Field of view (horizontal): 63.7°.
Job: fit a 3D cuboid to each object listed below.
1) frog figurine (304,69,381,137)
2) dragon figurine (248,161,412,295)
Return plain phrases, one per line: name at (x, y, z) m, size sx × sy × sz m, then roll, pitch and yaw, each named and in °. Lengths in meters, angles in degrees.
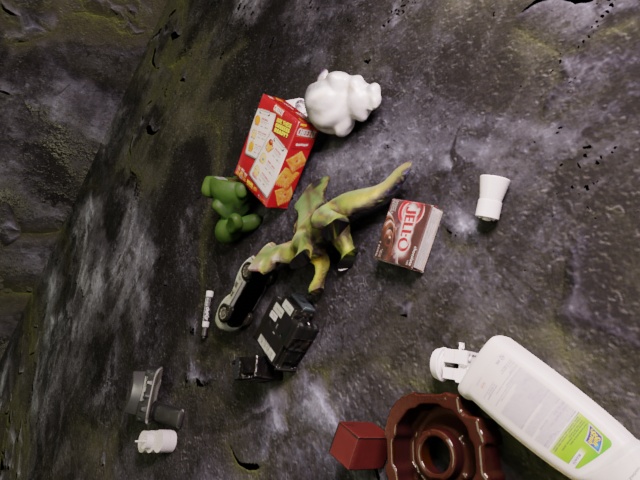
frog figurine at (0.048, -0.277, 1.059) m, size 0.161 × 0.124 × 0.134 m, roll 29°, pitch 130°, yaw 43°
dragon figurine at (0.003, -0.052, 1.031) m, size 0.406 × 0.121 × 0.248 m, roll -45°, pitch 36°, yaw 16°
